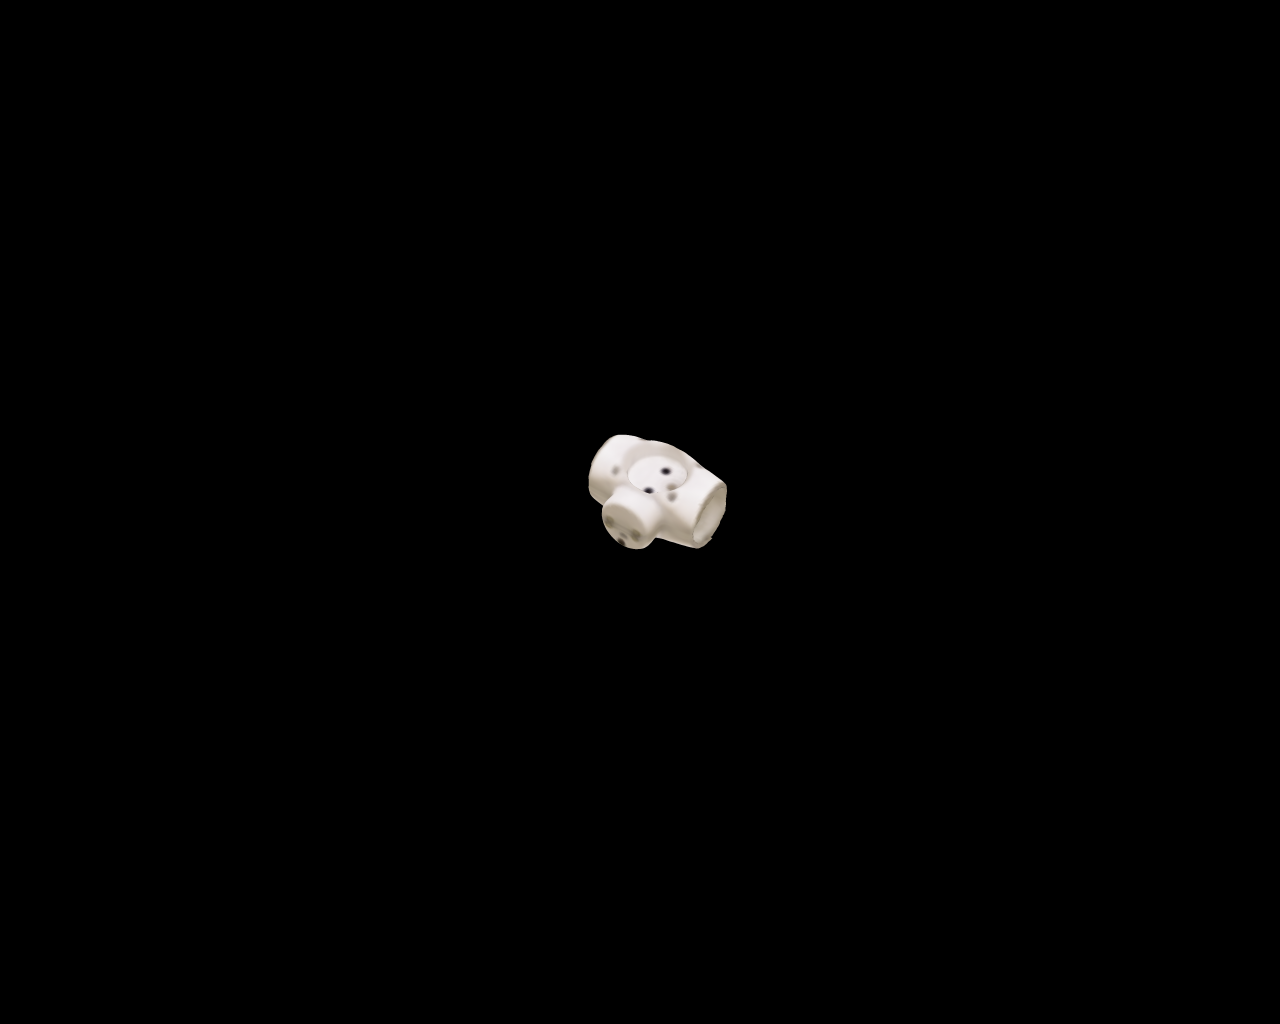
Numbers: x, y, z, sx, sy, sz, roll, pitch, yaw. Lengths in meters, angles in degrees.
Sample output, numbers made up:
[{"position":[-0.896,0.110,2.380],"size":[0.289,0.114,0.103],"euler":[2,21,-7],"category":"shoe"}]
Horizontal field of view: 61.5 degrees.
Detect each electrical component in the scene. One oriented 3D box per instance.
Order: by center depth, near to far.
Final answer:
[{"position":[0.001,-0.003,0.650],"size":[0.077,0.044,0.079],"euler":[27,53,22],"category":"electrical component"}]
